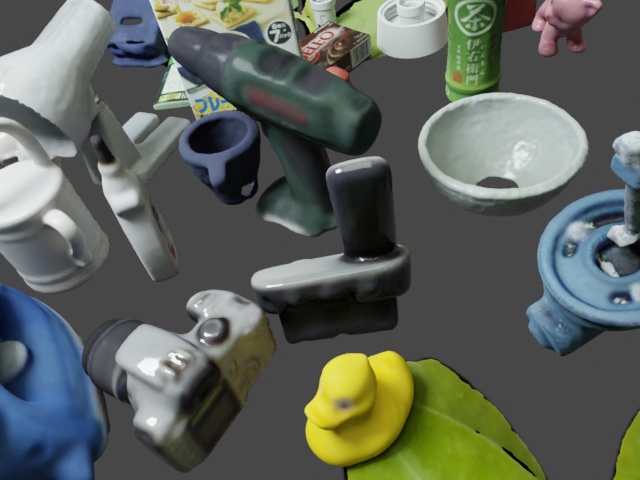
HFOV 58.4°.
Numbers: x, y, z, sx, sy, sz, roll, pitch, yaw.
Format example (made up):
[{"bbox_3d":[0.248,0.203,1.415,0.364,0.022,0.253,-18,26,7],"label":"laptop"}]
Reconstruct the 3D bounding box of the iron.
[{"bbox_3d":[-0.278,0.106,0.496,0.119,0.142,0.257,-25,49,-11],"label":"iron"}]

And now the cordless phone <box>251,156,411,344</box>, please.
[{"bbox_3d":[0.005,0.002,0.501,0.147,0.185,0.094,-13,48,1],"label":"cordless phone"}]

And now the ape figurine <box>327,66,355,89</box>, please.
[{"bbox_3d":[0.023,-0.172,0.715,0.076,0.092,0.077,-9,48,5],"label":"ape figurine"}]

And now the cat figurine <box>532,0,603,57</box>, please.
[{"bbox_3d":[0.328,-0.314,0.760,0.067,0.118,0.128,-4,48,9],"label":"cat figurine"}]

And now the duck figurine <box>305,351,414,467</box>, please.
[{"bbox_3d":[0.029,0.121,0.457,0.105,0.086,0.077,-38,52,-21],"label":"duck figurine"}]

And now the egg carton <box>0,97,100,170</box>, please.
[{"bbox_3d":[-0.379,-0.156,0.800,0.107,0.069,0.150,8,51,18],"label":"egg carton"}]

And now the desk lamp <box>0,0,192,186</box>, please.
[{"bbox_3d":[-0.278,-0.161,0.685,0.117,0.214,0.203,13,53,22],"label":"desk lamp"}]

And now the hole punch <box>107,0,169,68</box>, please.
[{"bbox_3d":[-0.294,-0.344,0.935,0.108,0.091,0.101,6,50,17],"label":"hole punch"}]

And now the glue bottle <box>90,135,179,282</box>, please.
[{"bbox_3d":[-0.191,-0.035,0.582,0.037,0.173,0.078,-23,48,-9],"label":"glue bottle"}]

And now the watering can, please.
[{"bbox_3d":[-0.315,-0.040,0.598,0.172,0.194,0.101,4,50,15],"label":"watering can"}]

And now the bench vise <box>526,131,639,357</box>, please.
[{"bbox_3d":[0.257,-0.021,0.444,0.208,0.220,0.121,-37,52,-20],"label":"bench vise"}]

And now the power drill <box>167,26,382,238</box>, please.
[{"bbox_3d":[-0.042,-0.107,0.591,0.228,0.209,0.076,20,56,27],"label":"power drill"}]

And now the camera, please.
[{"bbox_3d":[-0.132,0.100,0.499,0.136,0.101,0.143,19,55,26],"label":"camera"}]

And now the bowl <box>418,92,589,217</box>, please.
[{"bbox_3d":[0.189,-0.079,0.609,0.167,0.075,0.167,-6,48,7],"label":"bowl"}]

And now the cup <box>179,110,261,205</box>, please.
[{"bbox_3d":[-0.104,-0.078,0.655,0.091,0.095,0.117,-11,48,2],"label":"cup"}]
